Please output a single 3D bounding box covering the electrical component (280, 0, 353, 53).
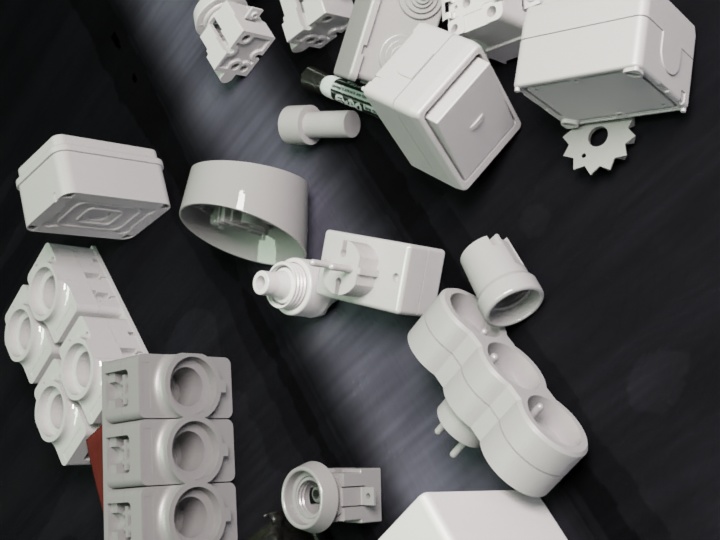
[{"bbox_3d":[-0.036,-0.206,0.819,0.066,0.048,0.055,-28,73,39],"label":"electrical component"}]

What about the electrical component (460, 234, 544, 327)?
[{"bbox_3d":[0.087,0.006,0.671,0.040,0.040,0.046,-47,50,30],"label":"electrical component"}]

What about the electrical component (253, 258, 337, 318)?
[{"bbox_3d":[-0.050,0.012,0.789,0.043,0.062,0.043,-8,79,44],"label":"electrical component"}]

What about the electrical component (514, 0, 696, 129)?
[{"bbox_3d":[0.136,-0.124,0.620,0.096,0.062,0.061,-2,72,43],"label":"electrical component"}]

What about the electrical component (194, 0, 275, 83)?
[{"bbox_3d":[-0.107,-0.198,0.888,0.066,0.048,0.055,-46,63,30],"label":"electrical component"}]

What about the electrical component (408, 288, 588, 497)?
[{"bbox_3d":[0.073,0.084,0.665,0.073,0.052,0.138,-53,52,26],"label":"electrical component"}]

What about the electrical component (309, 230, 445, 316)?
[{"bbox_3d":[0.000,0.000,0.732,0.083,0.076,0.047,12,93,45],"label":"electrical component"}]

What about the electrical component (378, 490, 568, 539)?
[{"bbox_3d":[0.054,0.182,0.631,0.108,0.109,0.056,-52,50,26],"label":"electrical component"}]

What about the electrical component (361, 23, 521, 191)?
[{"bbox_3d":[0.058,-0.097,0.681,0.061,0.096,0.061,-49,48,-9],"label":"electrical component"}]

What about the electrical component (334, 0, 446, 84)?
[{"bbox_3d":[0.022,-0.166,0.728,0.099,0.048,0.099,-122,49,-76],"label":"electrical component"}]

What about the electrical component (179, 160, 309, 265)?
[{"bbox_3d":[-0.086,-0.044,0.811,0.099,0.099,0.064,-3,76,44],"label":"electrical component"}]

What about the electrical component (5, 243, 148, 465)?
[{"bbox_3d":[-0.262,0.075,0.990,0.105,0.060,0.186,-53,52,26],"label":"electrical component"}]

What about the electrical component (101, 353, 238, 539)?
[{"bbox_3d":[-0.148,0.144,0.848,0.062,0.089,0.150,-15,74,43],"label":"electrical component"}]

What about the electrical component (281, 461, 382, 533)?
[{"bbox_3d":[-0.020,0.156,0.744,0.066,0.055,0.048,-10,78,43],"label":"electrical component"}]

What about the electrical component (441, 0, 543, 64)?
[{"bbox_3d":[0.089,-0.162,0.676,0.081,0.064,0.042,-13,76,43],"label":"electrical component"}]

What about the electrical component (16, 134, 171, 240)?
[{"bbox_3d":[-0.234,-0.072,0.947,0.078,0.113,0.057,-31,66,38],"label":"electrical component"}]
